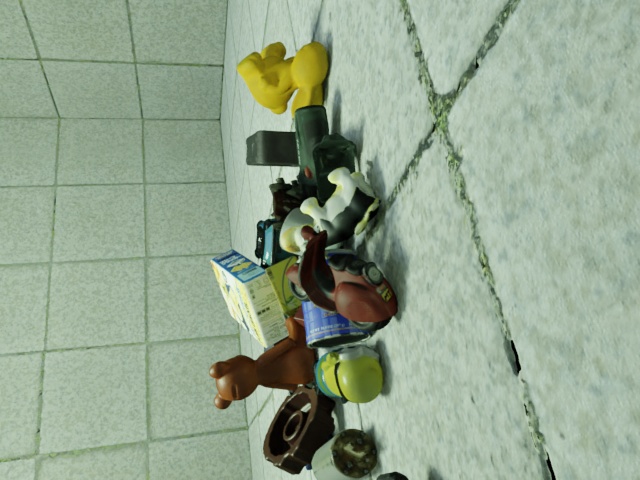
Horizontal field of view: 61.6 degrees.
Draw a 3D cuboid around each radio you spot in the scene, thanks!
[{"bbox_3d":[-0.091,-0.199,1.200,0.230,0.131,0.073,-160,70,-74],"label":"radio"}]

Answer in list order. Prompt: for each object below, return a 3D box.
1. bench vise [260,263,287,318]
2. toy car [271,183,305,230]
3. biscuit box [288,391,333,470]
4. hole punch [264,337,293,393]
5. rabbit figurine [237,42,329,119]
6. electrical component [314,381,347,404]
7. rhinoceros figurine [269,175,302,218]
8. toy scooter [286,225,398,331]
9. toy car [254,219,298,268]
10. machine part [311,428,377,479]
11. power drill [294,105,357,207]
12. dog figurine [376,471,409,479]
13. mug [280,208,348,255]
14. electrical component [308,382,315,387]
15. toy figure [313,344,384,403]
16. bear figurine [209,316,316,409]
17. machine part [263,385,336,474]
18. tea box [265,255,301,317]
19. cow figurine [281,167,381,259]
[{"bbox_3d":[-0.085,0.148,1.294,0.224,0.129,0.240,34,146,61],"label":"bench vise"},{"bbox_3d":[-0.050,-0.057,1.053,0.202,0.053,0.089,27,-117,-77],"label":"toy car"},{"bbox_3d":[-0.022,0.407,1.184,0.203,0.063,0.059,-123,32,-64],"label":"biscuit box"},{"bbox_3d":[-0.079,0.269,1.219,0.092,0.116,0.142,-55,-23,-47],"label":"hole punch"},{"bbox_3d":[-0.054,-0.315,1.044,0.173,0.122,0.162,-14,102,37],"label":"rabbit figurine"},{"bbox_3d":[0.017,0.262,1.035,0.119,0.048,0.074,-108,20,-50],"label":"electrical component"},{"bbox_3d":[-0.076,-0.091,1.302,0.190,0.073,0.112,140,115,-70],"label":"rhinoceros figurine"},{"bbox_3d":[0.023,0.047,0.752,0.184,0.075,0.135,17,132,31],"label":"toy scooter"},{"bbox_3d":[-0.085,0.008,1.181,0.162,0.103,0.109,-160,75,-74],"label":"toy car"},{"bbox_3d":[0.038,0.374,0.914,0.243,0.079,0.079,111,153,-57],"label":"machine part"},{"bbox_3d":[0.010,-0.119,0.950,0.207,0.086,0.231,-116,18,-72],"label":"power drill"},{"bbox_3d":[0.093,0.392,0.652,0.219,0.108,0.191,113,152,-55],"label":"dog figurine"},{"bbox_3d":[-0.002,-0.003,0.960,0.109,0.107,0.080,-9,-60,-66],"label":"mug"},{"bbox_3d":[-0.011,0.290,1.162,0.102,0.045,0.078,108,-176,-47],"label":"electrical component"},{"bbox_3d":[0.044,0.215,0.859,0.089,0.082,0.180,66,154,10],"label":"toy figure"},{"bbox_3d":[-0.108,0.234,1.009,0.132,0.196,0.120,-113,14,-63],"label":"bear figurine"},{"bbox_3d":[-0.042,0.378,1.077,0.179,0.056,0.179,-45,19,21],"label":"machine part"},{"bbox_3d":[-0.050,0.101,1.087,0.169,0.068,0.098,73,172,-77],"label":"tea box"},{"bbox_3d":[0.017,-0.022,0.816,0.167,0.068,0.098,-47,57,19],"label":"cow figurine"}]
